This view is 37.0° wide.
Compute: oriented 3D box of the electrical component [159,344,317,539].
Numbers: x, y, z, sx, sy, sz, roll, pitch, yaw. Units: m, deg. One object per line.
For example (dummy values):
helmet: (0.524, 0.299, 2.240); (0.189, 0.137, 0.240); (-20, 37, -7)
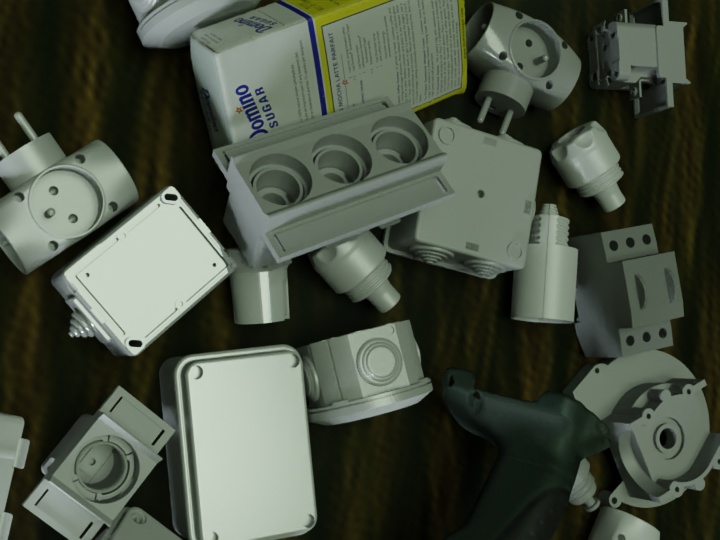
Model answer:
electrical component: (-0.072, 0.103, 0.640); (0.078, 0.057, 0.113); (-5, 88, -24)

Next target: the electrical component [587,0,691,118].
electrical component: (0.203, -0.156, 0.790); (0.064, 0.042, 0.081); (-2, 86, -20)

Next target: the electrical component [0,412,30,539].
electrical component: (-0.223, 0.130, 0.564); (0.063, 0.079, 0.121); (22, 76, -51)

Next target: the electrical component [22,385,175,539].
electrical component: (-0.148, 0.109, 0.603); (0.042, 0.064, 0.081); (42, 71, -15)

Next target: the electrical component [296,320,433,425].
electrical component: (0.001, 0.064, 0.664); (0.080, 0.080, 0.051); (-12, 86, -24)

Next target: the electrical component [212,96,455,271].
electrical component: (-0.017, -0.049, 0.637); (0.121, 0.063, 0.078); (-21, 67, -27)

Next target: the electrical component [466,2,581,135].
electrical component: (0.104, -0.131, 0.742); (0.077, 0.044, 0.079); (27, 76, -20)

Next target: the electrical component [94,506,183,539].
electrical component: (-0.114, 0.201, 0.574); (0.109, 0.056, 0.108); (40, 27, -9)

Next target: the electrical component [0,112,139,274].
electrical component: (-0.180, -0.051, 0.611); (0.077, 0.044, 0.079); (-37, 101, -22)

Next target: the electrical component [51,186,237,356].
electrical component: (-0.131, 0.006, 0.619); (0.096, 0.061, 0.061); (-43, 103, -21)

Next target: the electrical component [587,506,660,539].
electrical component: (0.189, 0.218, 0.754); (0.079, 0.044, 0.077); (32, 74, -18)

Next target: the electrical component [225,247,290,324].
electrical component: (-0.062, 0.008, 0.662); (0.040, 0.040, 0.046); (-6, 93, -24)

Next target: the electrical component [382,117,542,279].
electrical component: (0.070, -0.047, 0.718); (0.100, 0.048, 0.099); (14, 79, -22)

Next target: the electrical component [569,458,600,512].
electrical component: (0.138, 0.135, 0.740); (0.040, 0.040, 0.078); (-44, 103, -20)

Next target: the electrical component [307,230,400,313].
electrical component: (0.000, 0.000, 0.688); (0.043, 0.043, 0.062); (-47, 106, -20)

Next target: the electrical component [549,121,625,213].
electrical component: (0.166, -0.071, 0.767); (0.043, 0.043, 0.062); (-39, 103, -21)

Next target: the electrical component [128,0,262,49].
electrical component: (-0.101, -0.168, 0.636); (0.080, 0.080, 0.051); (-25, 91, -23)

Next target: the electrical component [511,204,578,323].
electrical component: (0.129, -0.005, 0.745); (0.043, 0.043, 0.081); (7, 83, -23)
